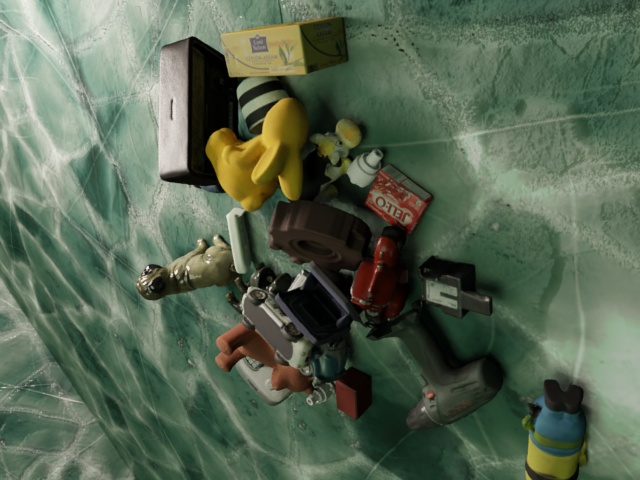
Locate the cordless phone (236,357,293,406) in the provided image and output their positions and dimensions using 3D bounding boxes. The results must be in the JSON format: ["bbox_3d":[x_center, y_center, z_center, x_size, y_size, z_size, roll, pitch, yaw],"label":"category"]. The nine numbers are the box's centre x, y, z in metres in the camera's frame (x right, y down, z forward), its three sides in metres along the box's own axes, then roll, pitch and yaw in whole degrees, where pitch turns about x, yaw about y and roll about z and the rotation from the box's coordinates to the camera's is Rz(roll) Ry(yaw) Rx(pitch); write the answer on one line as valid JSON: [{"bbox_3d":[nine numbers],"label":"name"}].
[{"bbox_3d":[-0.088,0.259,1.187,0.147,0.089,0.184,46,118,14],"label":"cordless phone"}]

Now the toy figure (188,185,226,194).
[{"bbox_3d":[-0.241,-0.129,1.109,0.155,0.058,0.064,18,119,42],"label":"toy figure"}]

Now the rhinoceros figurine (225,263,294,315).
[{"bbox_3d":[-0.123,0.113,1.127,0.112,0.073,0.190,55,139,5],"label":"rhinoceros figurine"}]

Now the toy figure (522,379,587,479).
[{"bbox_3d":[0.337,0.290,0.776,0.082,0.089,0.179,25,131,42],"label":"toy figure"}]

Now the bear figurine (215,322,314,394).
[{"bbox_3d":[-0.104,0.255,1.099,0.196,0.132,0.120,43,145,18],"label":"bear figurine"}]

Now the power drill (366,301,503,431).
[{"bbox_3d":[0.171,0.217,0.898,0.207,0.086,0.232,56,137,6],"label":"power drill"}]

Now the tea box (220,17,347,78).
[{"bbox_3d":[-0.055,-0.287,0.804,0.170,0.098,0.068,10,121,39],"label":"tea box"}]

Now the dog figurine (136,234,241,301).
[{"bbox_3d":[-0.284,0.081,1.175,0.172,0.190,0.121,-10,107,45],"label":"dog figurine"}]

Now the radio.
[{"bbox_3d":[-0.202,-0.206,0.909,0.073,0.131,0.229,-2,85,30],"label":"radio"}]

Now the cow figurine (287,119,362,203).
[{"bbox_3d":[-0.001,-0.119,0.852,0.068,0.098,0.167,49,140,17],"label":"cow figurine"}]

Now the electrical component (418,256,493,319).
[{"bbox_3d":[0.207,0.074,0.803,0.119,0.048,0.074,9,120,40],"label":"electrical component"}]

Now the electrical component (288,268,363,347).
[{"bbox_3d":[0.006,0.111,0.970,0.134,0.115,0.058,36,178,24],"label":"electrical component"}]

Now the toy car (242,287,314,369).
[{"bbox_3d":[-0.085,0.162,1.013,0.202,0.056,0.073,38,123,39],"label":"toy car"}]

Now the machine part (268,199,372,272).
[{"bbox_3d":[-0.002,-0.003,0.882,0.179,0.056,0.179,15,159,6],"label":"machine part"}]

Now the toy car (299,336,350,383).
[{"bbox_3d":[-0.003,0.191,1.049,0.162,0.109,0.103,48,116,30],"label":"toy car"}]

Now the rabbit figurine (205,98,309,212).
[{"bbox_3d":[-0.082,-0.135,0.813,0.173,0.122,0.162,-43,43,29],"label":"rabbit figurine"}]

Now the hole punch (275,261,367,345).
[{"bbox_3d":[0.000,0.109,0.877,0.142,0.092,0.115,43,177,22],"label":"hole punch"}]

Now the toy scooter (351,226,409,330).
[{"bbox_3d":[0.092,0.078,0.829,0.075,0.135,0.183,15,139,18],"label":"toy scooter"}]

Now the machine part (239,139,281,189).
[{"bbox_3d":[-0.153,-0.147,0.996,0.243,0.079,0.079,30,131,27],"label":"machine part"}]
